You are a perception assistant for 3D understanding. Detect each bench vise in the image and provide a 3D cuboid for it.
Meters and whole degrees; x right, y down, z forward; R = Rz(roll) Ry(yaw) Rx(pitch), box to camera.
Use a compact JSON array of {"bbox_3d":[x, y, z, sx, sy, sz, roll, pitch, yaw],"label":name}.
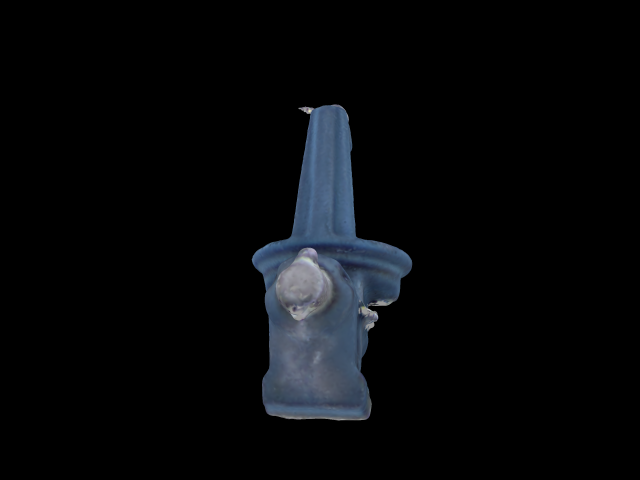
[{"bbox_3d":[0.016,0.001,0.402,0.121,0.220,0.207,0,0,-10],"label":"bench vise"}]
